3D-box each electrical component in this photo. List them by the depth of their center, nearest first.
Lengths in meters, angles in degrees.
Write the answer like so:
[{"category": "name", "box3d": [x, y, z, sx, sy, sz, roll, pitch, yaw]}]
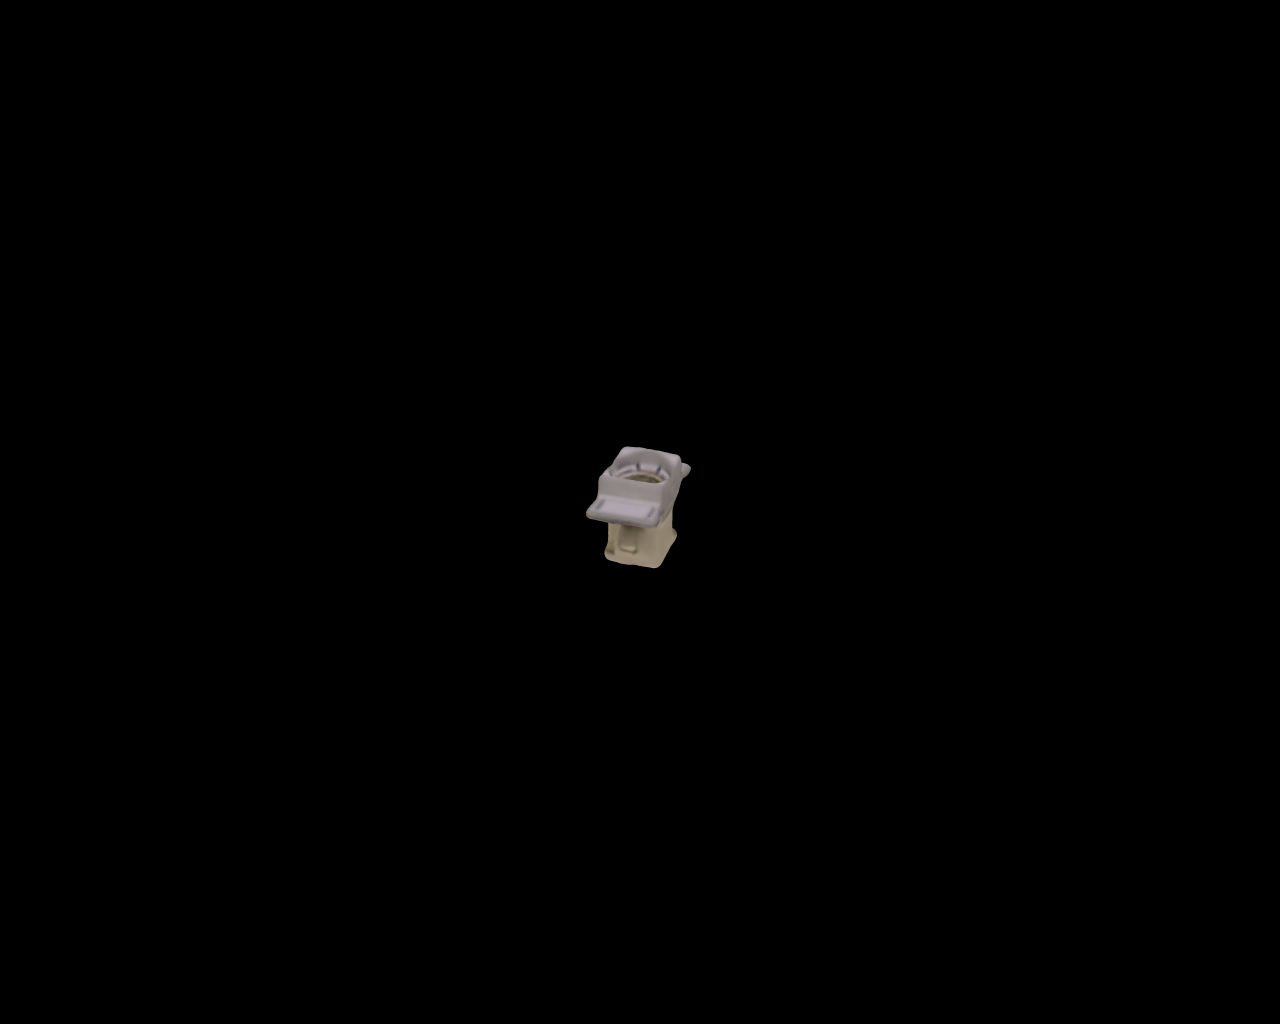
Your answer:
[{"category": "electrical component", "box3d": [0.001, -0.003, 0.650, 0.042, 0.063, 0.081, 9, 30, 17]}]
